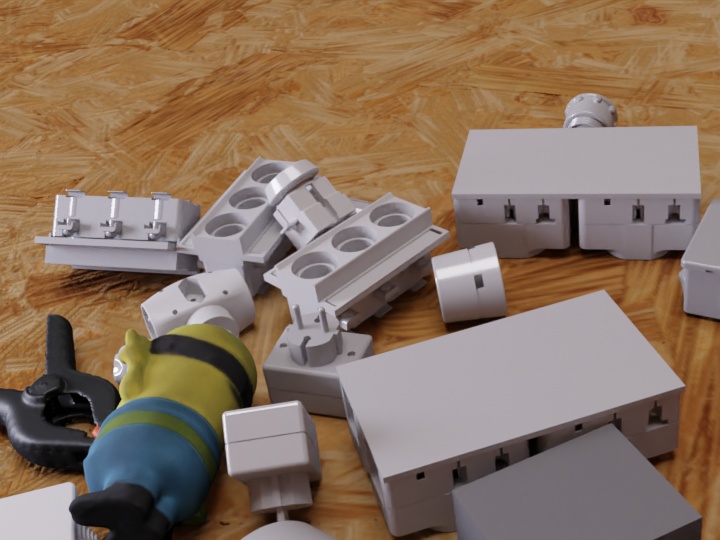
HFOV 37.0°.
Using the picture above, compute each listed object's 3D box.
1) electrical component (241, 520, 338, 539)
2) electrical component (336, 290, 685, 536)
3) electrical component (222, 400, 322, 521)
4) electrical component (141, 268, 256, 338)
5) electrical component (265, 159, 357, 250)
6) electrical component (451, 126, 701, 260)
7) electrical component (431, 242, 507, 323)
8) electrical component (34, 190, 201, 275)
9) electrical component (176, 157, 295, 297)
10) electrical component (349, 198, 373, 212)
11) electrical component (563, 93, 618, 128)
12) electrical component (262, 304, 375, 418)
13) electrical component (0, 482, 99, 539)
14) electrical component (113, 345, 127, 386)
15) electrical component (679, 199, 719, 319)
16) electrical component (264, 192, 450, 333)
[{"bbox_3d":[-0.034,0.180,0.543,0.099,0.099,0.064,-32,34,-29],"label":"electrical component"},{"bbox_3d":[0.091,0.089,0.673,0.186,0.060,0.105,-15,35,-8],"label":"electrical component"},{"bbox_3d":[-0.049,0.126,0.651,0.047,0.083,0.075,-9,73,1],"label":"electrical component"},{"bbox_3d":[-0.115,0.041,0.807,0.077,0.043,0.079,-22,37,-18],"label":"electrical component"},{"bbox_3d":[-0.042,-0.053,0.845,0.066,0.048,0.055,-33,83,-38],"label":"electrical component"},{"bbox_3d":[0.177,-0.064,0.872,0.186,0.060,0.105,1,36,15],"label":"electrical component"},{"bbox_3d":[0.080,0.011,0.795,0.047,0.055,0.055,-11,34,4],"label":"electrical component"},{"bbox_3d":[-0.197,-0.031,0.902,0.121,0.063,0.079,3,-4,17],"label":"electrical component"},{"bbox_3d":[-0.085,-0.036,0.892,0.079,0.063,0.121,7,38,22],"label":"electrical component"},{"bbox_3d":[-0.009,-0.043,0.907,0.046,0.040,0.040,10,39,16],"label":"electrical component"},{"bbox_3d":[0.205,-0.126,0.971,0.048,0.048,0.062,6,45,21],"label":"electrical component"},{"bbox_3d":[-0.029,0.055,0.736,0.066,0.076,0.047,5,37,21],"label":"electrical component"},{"bbox_3d":[-0.203,0.180,0.623,0.100,0.048,0.099,-13,35,-5],"label":"electrical component"},{"bbox_3d":[-0.145,0.071,0.779,0.061,0.035,0.035,0,36,10],"label":"electrical component"},{"bbox_3d":[0.284,-0.003,0.769,0.100,0.048,0.099,12,40,28],"label":"electrical component"},{"bbox_3d":[0.000,0.000,0.820,0.121,0.063,0.079,-34,41,-31],"label":"electrical component"}]
